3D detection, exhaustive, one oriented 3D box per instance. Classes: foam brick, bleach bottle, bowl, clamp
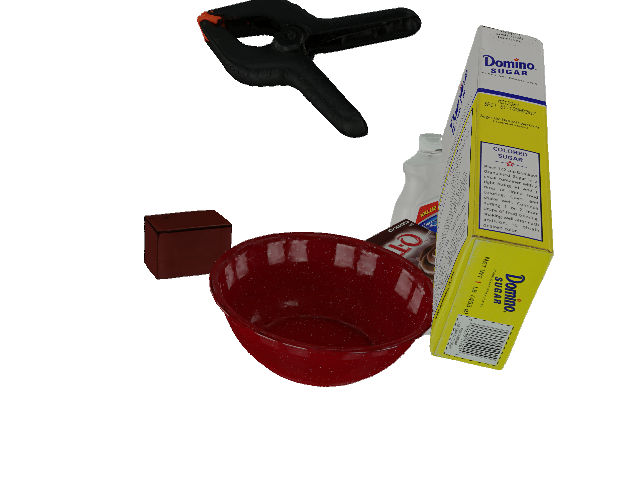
[{"bbox_3d":[-0.134,0.003,1.074,0.078,0.051,0.053,-6,21,-23],"label":"foam brick"},{"bbox_3d":[0.125,-0.008,1.342,0.102,0.251,0.068,-3,16,-17],"label":"bleach bottle"},{"bbox_3d":[0.001,0.054,0.753,0.162,0.055,0.162,5,28,-3],"label":"bowl"},{"bbox_3d":[-0.010,-0.153,0.823,0.172,0.120,0.039,27,-29,20],"label":"clamp"}]

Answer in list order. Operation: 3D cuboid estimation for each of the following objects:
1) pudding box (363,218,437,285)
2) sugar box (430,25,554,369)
[{"bbox_3d":[0.082,0.027,1.029,0.090,0.039,0.113,28,35,32],"label":"pudding box"},{"bbox_3d":[0.092,-0.028,0.578,0.048,0.176,0.093,13,-44,0],"label":"sugar box"}]
